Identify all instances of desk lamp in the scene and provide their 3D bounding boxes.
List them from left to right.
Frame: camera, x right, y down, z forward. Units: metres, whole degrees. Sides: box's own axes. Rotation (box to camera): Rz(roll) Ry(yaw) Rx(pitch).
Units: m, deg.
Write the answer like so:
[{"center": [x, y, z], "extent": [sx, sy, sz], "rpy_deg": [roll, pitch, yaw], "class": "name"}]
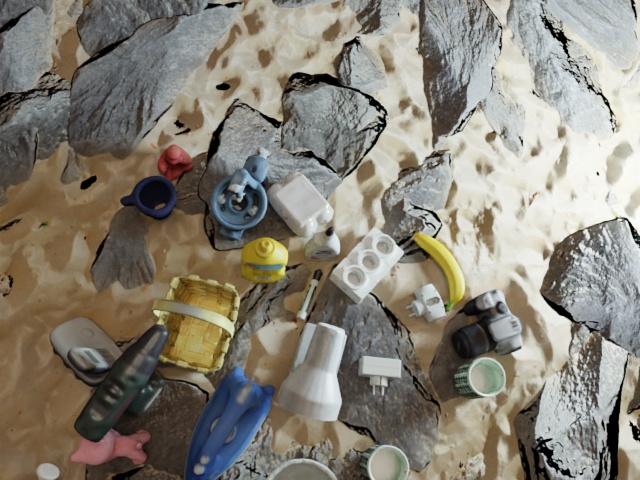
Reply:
[{"center": [-0.007, 0.252, 1.126], "extent": [0.118, 0.213, 0.203], "rpy_deg": [17, 70, -1], "class": "desk lamp"}]

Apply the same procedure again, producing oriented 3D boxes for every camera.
[{"center": [0.359, 0.193, 1.256], "extent": [0.137, 0.101, 0.143], "rpy_deg": [-18, 74, -13], "class": "camera"}]

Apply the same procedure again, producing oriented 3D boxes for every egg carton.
[{"center": [-0.047, -0.081, 1.312], "extent": [0.107, 0.069, 0.150], "rpy_deg": [-39, 80, -18], "class": "egg carton"}]

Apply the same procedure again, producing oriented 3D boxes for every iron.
[{"center": [-0.188, 0.372, 1.098], "extent": [0.118, 0.141, 0.258], "rpy_deg": [29, 70, 3], "class": "iron"}]

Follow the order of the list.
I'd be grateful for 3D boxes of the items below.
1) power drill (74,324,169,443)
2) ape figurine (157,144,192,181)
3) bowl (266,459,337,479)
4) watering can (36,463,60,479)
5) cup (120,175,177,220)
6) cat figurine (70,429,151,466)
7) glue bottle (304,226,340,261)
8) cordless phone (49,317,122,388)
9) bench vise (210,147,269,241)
[{"center": [-0.354, 0.269, 1.075], "extent": [0.075, 0.208, 0.230], "rpy_deg": [33, 70, 5], "class": "power drill"}, {"center": [-0.330, -0.185, 1.297], "extent": [0.078, 0.092, 0.076], "rpy_deg": [3, 71, -6], "class": "ape figurine"}, {"center": [-0.039, 0.510, 1.106], "extent": [0.167, 0.074, 0.167], "rpy_deg": [3, 71, -7], "class": "bowl"}, {"center": [-0.521, 0.472, 0.989], "extent": [0.101, 0.194, 0.173], "rpy_deg": [12, 70, -3], "class": "watering can"}, {"center": [-0.369, -0.079, 1.254], "extent": [0.118, 0.095, 0.091], "rpy_deg": [-11, 73, -11], "class": "cup"}, {"center": [-0.393, 0.389, 1.076], "extent": [0.128, 0.117, 0.067], "rpy_deg": [2, 71, -7], "class": "cat figurine"}, {"center": [0.011, 0.004, 1.235], "extent": [0.078, 0.173, 0.037], "rpy_deg": [-4, 71, -9], "class": "glue bottle"}, {"center": [-0.457, 0.207, 1.094], "extent": [0.147, 0.185, 0.094], "rpy_deg": [41, 71, 7], "class": "cordless phone"}, {"center": [-0.172, -0.122, 1.229], "extent": [0.121, 0.219, 0.207], "rpy_deg": [4, 70, -6], "class": "bench vise"}]
